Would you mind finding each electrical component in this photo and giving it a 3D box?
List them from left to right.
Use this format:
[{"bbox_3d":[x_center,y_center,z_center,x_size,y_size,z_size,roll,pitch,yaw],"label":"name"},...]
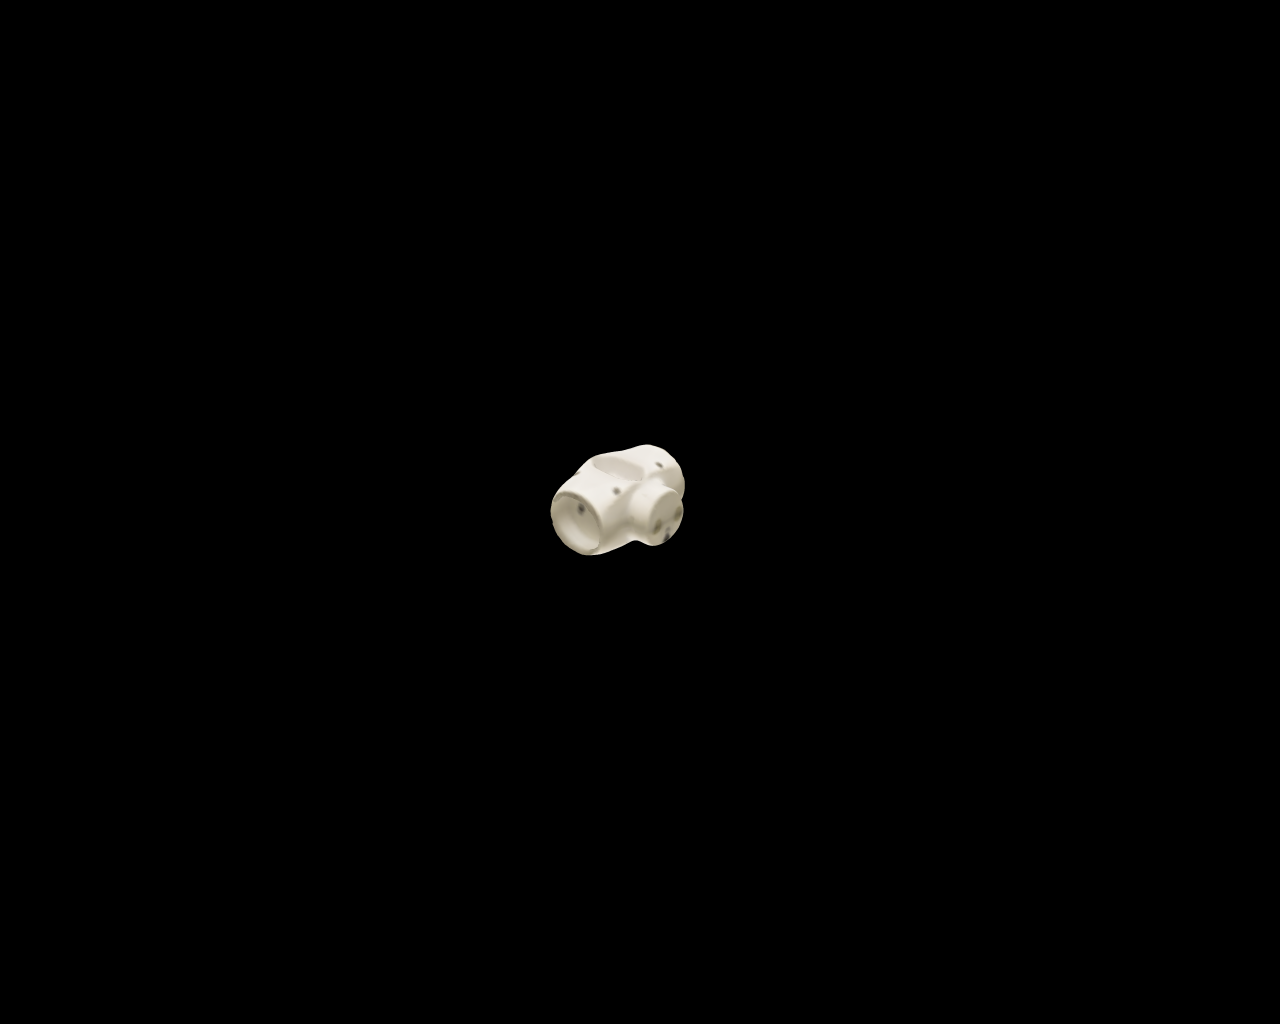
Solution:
[{"bbox_3d":[0.001,-0.003,0.650,0.079,0.043,0.077,24,39,34],"label":"electrical component"}]
